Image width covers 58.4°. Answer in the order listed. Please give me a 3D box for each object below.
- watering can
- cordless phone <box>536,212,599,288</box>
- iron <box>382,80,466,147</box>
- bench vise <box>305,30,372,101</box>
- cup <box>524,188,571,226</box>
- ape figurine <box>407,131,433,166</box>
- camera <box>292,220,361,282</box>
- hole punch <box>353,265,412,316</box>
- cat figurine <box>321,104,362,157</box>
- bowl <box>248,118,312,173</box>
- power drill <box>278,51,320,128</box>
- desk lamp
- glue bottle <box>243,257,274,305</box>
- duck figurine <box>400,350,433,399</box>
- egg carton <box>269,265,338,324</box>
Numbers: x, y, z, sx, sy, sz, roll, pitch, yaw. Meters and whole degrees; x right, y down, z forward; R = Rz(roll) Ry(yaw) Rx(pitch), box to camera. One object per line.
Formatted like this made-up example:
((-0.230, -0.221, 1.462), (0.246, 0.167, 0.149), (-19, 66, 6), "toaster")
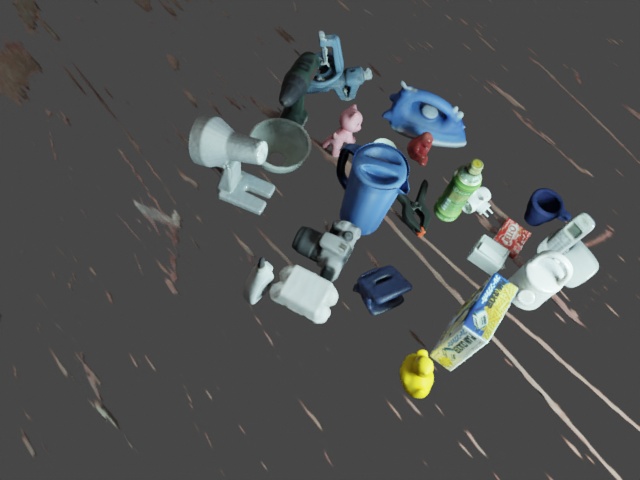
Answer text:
((0.533, 0.095, 1.380), (0.101, 0.194, 0.173), (23, 60, 3), "watering can")
((0.650, 0.023, 1.447), (0.094, 0.185, 0.147), (-31, 71, -24), "cordless phone")
((0.315, -0.359, 1.617), (0.258, 0.141, 0.119), (21, 60, 1), "iron")
((0.042, -0.496, 1.594), (0.208, 0.219, 0.121), (-14, 65, -17), "bench vise")
((0.605, -0.073, 1.542), (0.117, 0.095, 0.092), (31, 61, 7), "cup")
((0.285, -0.263, 1.587), (0.076, 0.092, 0.078), (44, 63, 14), "ape figurine")
((0.013, 0.005, 1.383), (0.136, 0.101, 0.143), (27, 60, 5), "camera")
((0.147, 0.111, 1.357), (0.109, 0.091, 0.101), (-22, 68, -21), "hole punch")
((0.068, -0.306, 1.554), (0.067, 0.118, 0.128), (38, 62, 11), "cat figurine")
((-0.108, -0.236, 1.507), (0.167, 0.074, 0.167), (5, 61, -8), "bowl")
((-0.064, -0.378, 1.516), (0.075, 0.208, 0.230), (19, 60, 1), "power drill")
((-0.207, -0.189, 1.382), (0.203, 0.213, 0.118), (22, 60, 2), "desk lamp")
((-0.133, 0.080, 1.272), (0.037, 0.173, 0.078), (40, 62, 12), "glue bottle")
((0.223, 0.294, 1.274), (0.077, 0.086, 0.104), (8, 61, -6), "duck figurine")
((-0.036, 0.125, 1.326), (0.150, 0.069, 0.107), (26, 60, 4), "egg carton")
